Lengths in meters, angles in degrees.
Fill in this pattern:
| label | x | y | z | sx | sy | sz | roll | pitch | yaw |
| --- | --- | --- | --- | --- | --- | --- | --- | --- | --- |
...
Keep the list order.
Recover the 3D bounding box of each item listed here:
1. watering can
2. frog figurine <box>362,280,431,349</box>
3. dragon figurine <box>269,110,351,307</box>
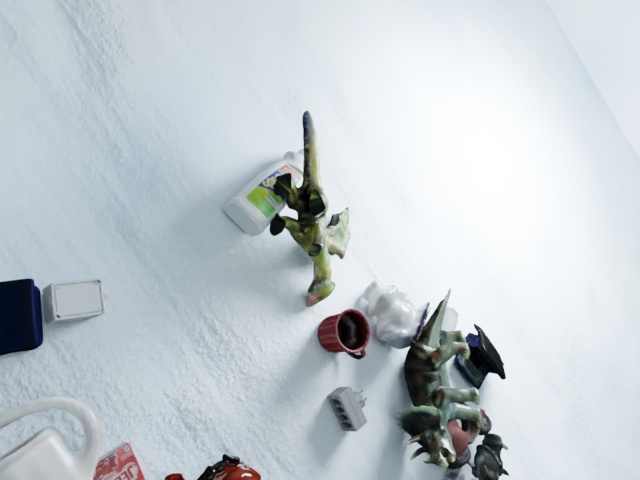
| label | x | y | z | sx | sy | sz | roll | pitch | yaw |
| --- | --- | --- | --- | --- | --- | --- | --- | --- | --- |
| watering can | -0.456 | 0.382 | 0.713 | 0.352 | 0.103 | 0.224 | -35 | 90 | -26 |
| frog figurine | 0.168 | 0.175 | 1.217 | 0.160 | 0.120 | 0.140 | 24 | 66 | 15 |
| dragon figurine | 0.004 | -0.058 | 1.154 | 0.240 | 0.122 | 0.415 | 32 | 62 | -61 |
